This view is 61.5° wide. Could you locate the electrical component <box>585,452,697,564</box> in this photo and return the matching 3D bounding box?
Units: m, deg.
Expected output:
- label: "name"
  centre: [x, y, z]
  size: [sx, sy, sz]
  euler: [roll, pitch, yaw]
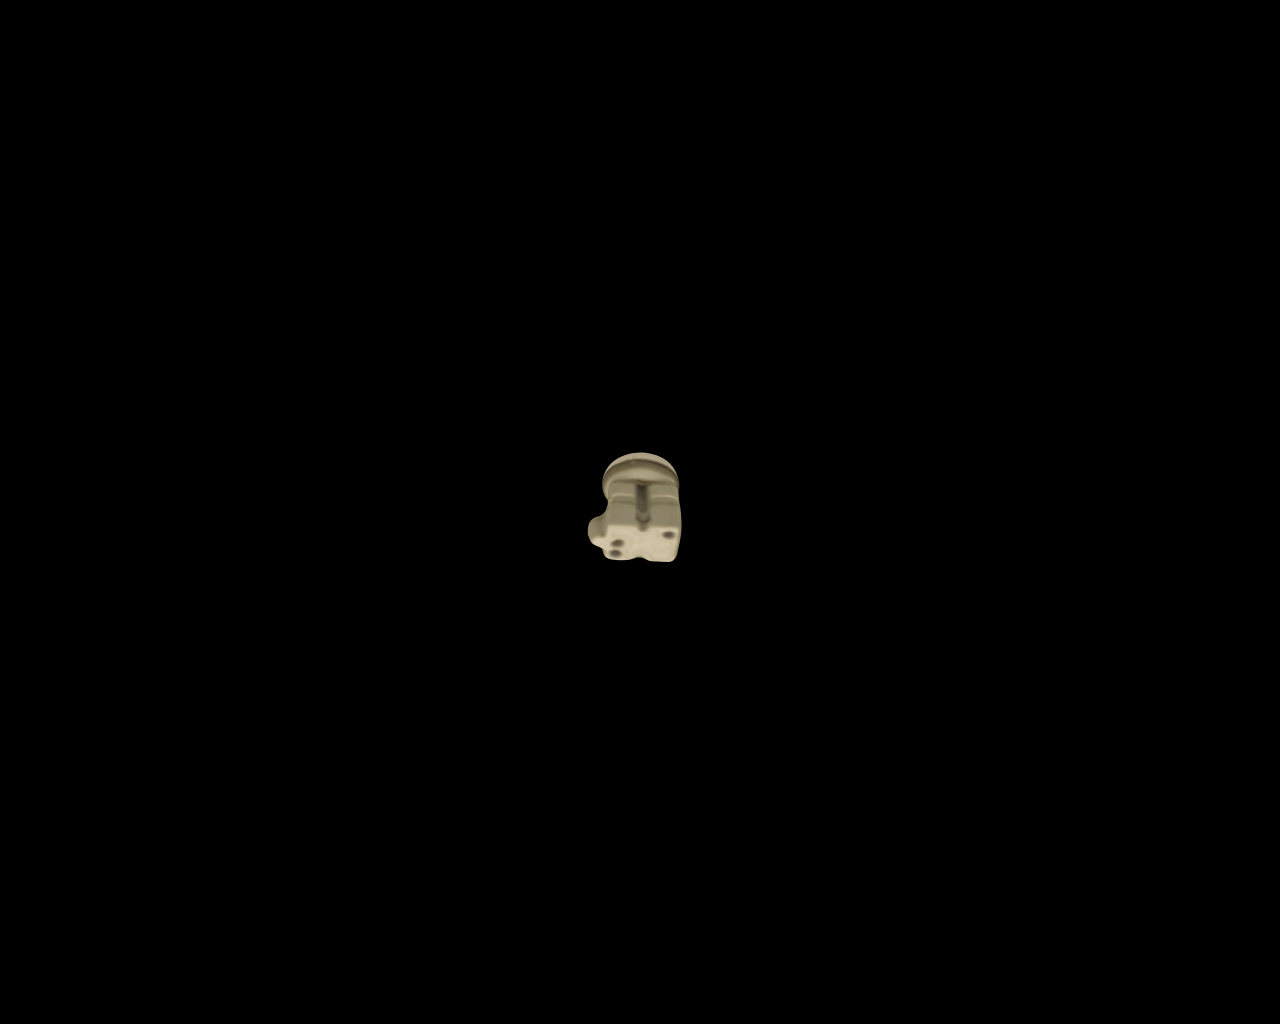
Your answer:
- label: "electrical component"
  centre: [0.001, -0.003, 0.650]
  size: [0.066, 0.055, 0.048]
  euler: [4, -39, -4]
